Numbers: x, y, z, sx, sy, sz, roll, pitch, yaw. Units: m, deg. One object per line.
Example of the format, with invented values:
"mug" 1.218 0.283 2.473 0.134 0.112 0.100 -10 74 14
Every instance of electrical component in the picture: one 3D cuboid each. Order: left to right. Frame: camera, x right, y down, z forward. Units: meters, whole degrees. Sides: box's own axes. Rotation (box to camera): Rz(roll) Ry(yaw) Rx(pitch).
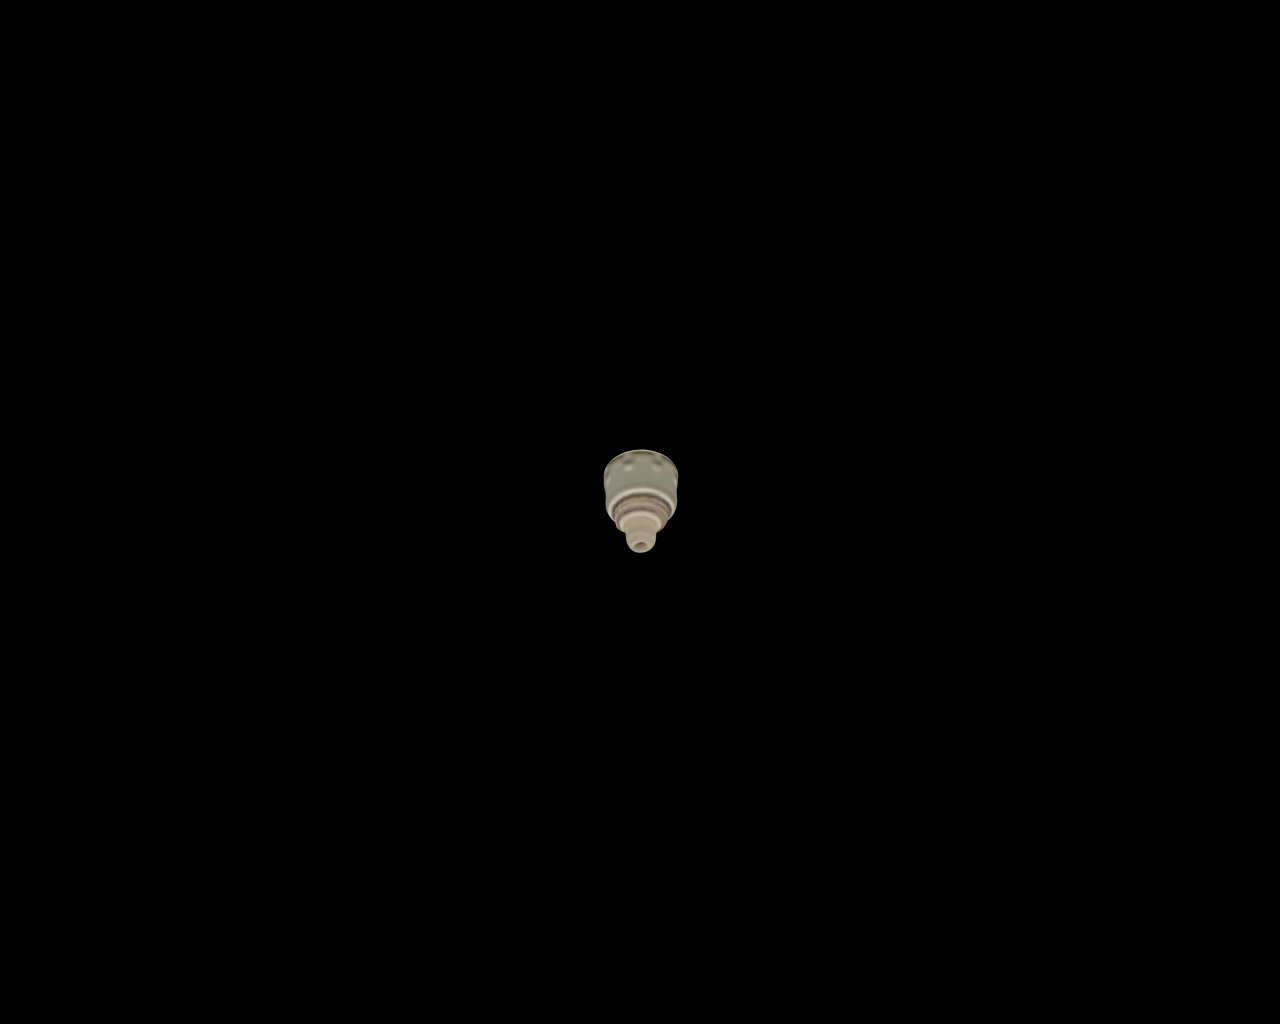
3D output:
"electrical component" 0.001 -0.003 0.650 0.048 0.062 0.048 0 -39 0
